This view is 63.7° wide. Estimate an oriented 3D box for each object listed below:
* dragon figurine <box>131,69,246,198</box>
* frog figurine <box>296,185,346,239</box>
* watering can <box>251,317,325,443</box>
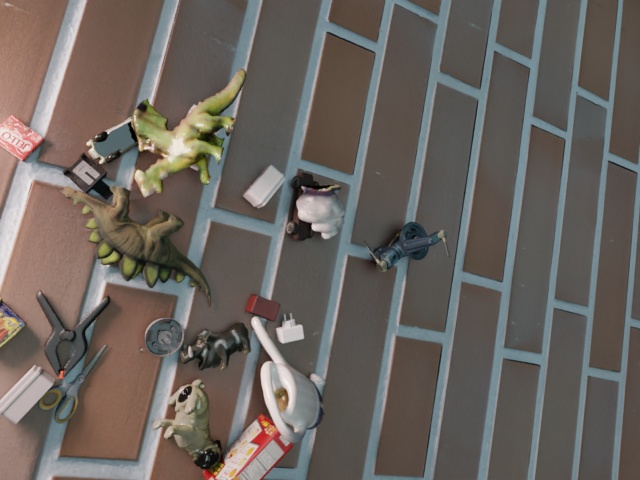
[{"bbox_3d":[-0.353,-0.289,1.313,0.242,0.415,0.121,18,-14,-14],"label":"dragon figurine"},{"bbox_3d":[0.004,-0.074,1.468,0.137,0.158,0.124,-6,14,-10],"label":"frog figurine"},{"bbox_3d":[-0.093,0.383,1.405,0.103,0.356,0.221,-31,-40,14],"label":"watering can"}]
